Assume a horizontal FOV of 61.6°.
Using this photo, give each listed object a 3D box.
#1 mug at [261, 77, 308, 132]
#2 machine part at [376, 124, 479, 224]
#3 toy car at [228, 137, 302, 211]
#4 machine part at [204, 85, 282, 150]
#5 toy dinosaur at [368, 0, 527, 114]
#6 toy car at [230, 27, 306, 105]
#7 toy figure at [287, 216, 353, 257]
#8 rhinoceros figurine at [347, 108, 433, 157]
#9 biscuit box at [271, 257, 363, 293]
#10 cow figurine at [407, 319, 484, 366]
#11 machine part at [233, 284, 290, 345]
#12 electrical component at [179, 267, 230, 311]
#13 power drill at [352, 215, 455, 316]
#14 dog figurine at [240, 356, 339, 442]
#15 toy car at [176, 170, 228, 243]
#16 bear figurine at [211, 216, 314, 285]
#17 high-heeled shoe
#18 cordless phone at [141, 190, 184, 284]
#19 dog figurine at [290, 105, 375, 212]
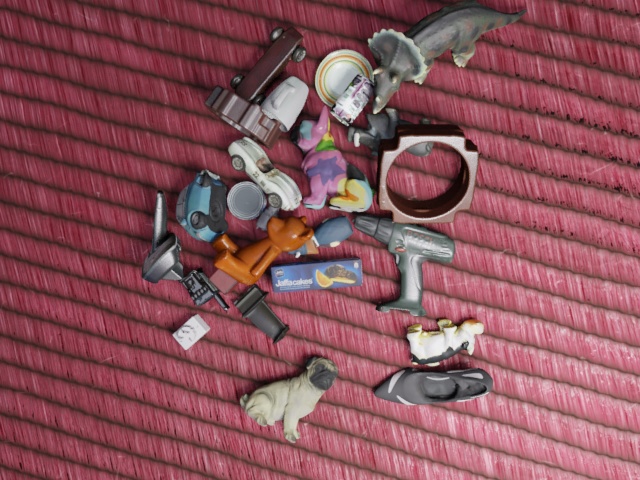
[{"bbox_3d":[-0.075,-0.308,1.177,0.081,0.109,0.107,32,81,9],"label":"mug"},{"bbox_3d":[0.221,-0.139,1.130,0.201,0.087,0.201,0,121,1],"label":"machine part"},{"bbox_3d":[-0.120,-0.145,1.189,0.202,0.073,0.056,45,125,2],"label":"toy car"},{"bbox_3d":[-0.162,-0.262,1.151,0.179,0.179,0.056,32,91,3],"label":"machine part"},{"bbox_3d":[0.255,-0.418,1.102,0.405,0.192,0.131,-30,91,6],"label":"toy dinosaur"},{"bbox_3d":[-0.113,-0.382,1.199,0.089,0.053,0.202,43,97,16],"label":"toy car"},{"bbox_3d":[-0.003,-0.003,1.201,0.154,0.064,0.057,-24,128,9],"label":"toy figure"},{"bbox_3d":[0.155,-0.230,1.179,0.190,0.073,0.112,10,103,2],"label":"rhinoceros figurine"},{"bbox_3d":[-0.007,0.078,1.202,0.203,0.059,0.062,-5,92,5],"label":"biscuit box"},{"bbox_3d":[0.279,0.227,1.182,0.167,0.068,0.098,-10,97,8],"label":"cow figurine"},{"bbox_3d":[-0.128,0.171,1.226,0.084,0.039,0.139,-41,87,-1],"label":"machine part"},{"bbox_3d":[-0.258,0.121,1.217,0.048,0.075,0.119,-38,92,4],"label":"electrical component"},{"bbox_3d":[0.173,0.058,1.186,0.232,0.086,0.207,8,86,4],"label":"power drill"},{"bbox_3d":[-0.068,0.328,1.207,0.172,0.121,0.190,27,80,0],"label":"dog figurine"},{"bbox_3d":[-0.271,-0.071,1.199,0.103,0.109,0.161,-4,82,22],"label":"toy car"},{"bbox_3d":[-0.119,0.003,1.144,0.196,0.120,0.131,-42,118,11],"label":"bear figurine"},{"bbox_3d":[0.241,0.322,1.149,0.249,0.145,0.086,-16,90,3],"label":"high-heeled shoe"},{"bbox_3d":[-0.344,-0.010,1.174,0.089,0.147,0.184,0,104,-15],"label":"cordless phone"},{"bbox_3d":[0.028,-0.175,1.170,0.192,0.108,0.219,4,89,7],"label":"dog figurine"}]
